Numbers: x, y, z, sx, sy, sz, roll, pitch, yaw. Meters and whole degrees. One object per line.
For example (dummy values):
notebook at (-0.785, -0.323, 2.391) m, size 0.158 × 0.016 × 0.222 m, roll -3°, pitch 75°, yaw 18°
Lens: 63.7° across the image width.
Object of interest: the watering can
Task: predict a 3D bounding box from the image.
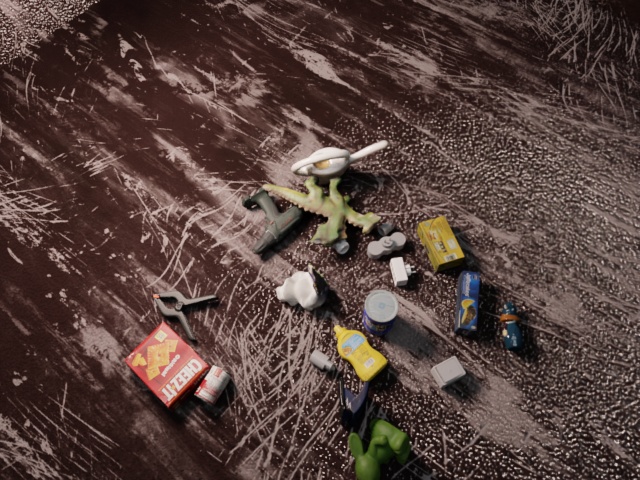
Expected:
watering can at (0.066, -0.278, 1.855) m, size 0.348 × 0.222 × 0.105 m, roll -13°, pitch 82°, yaw -7°

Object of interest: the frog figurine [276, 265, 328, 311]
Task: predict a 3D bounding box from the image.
frog figurine at (-0.057, 0.171, 1.689) m, size 0.157 × 0.122 × 0.139 m, roll -34°, pitch 70°, yaw 24°

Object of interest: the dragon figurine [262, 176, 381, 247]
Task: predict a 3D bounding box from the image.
dragon figurine at (0.005, -0.090, 1.779) m, size 0.410 × 0.119 × 0.248 m, roll 0°, pitch 56°, yaw -6°
